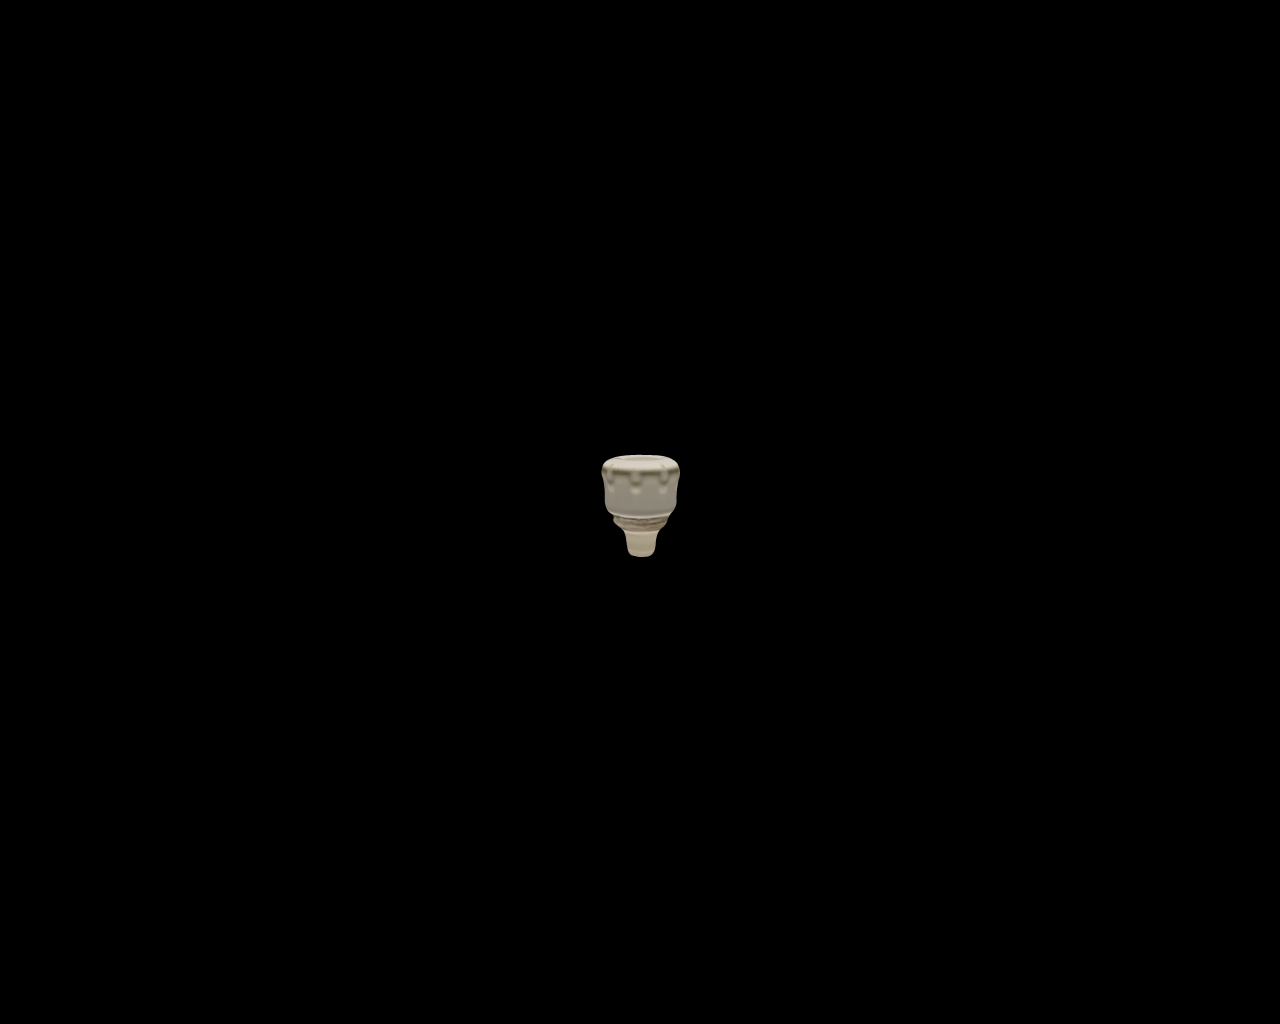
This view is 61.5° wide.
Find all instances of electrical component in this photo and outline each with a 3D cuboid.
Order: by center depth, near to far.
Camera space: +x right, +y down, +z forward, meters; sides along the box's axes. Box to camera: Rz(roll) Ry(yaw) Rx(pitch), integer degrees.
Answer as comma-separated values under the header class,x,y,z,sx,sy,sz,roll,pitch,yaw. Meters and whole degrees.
class,x,y,z,sx,sy,sz,roll,pitch,yaw
electrical component,0.001,-0.003,0.650,0.048,0.062,0.048,0,10,0
